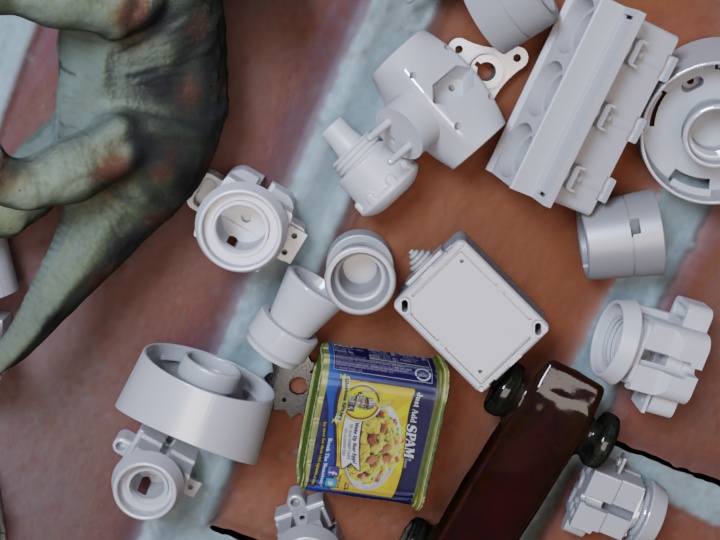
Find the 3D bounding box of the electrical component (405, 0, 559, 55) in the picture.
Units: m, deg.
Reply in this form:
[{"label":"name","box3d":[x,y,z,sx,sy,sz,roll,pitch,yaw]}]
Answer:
[{"label":"electrical component","box3d":[0.052,-0.188,0.644,0.074,0.052,0.138,-29,104,25]}]

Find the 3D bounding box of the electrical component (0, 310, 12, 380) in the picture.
[{"label":"electrical component","box3d":[-0.256,0.054,0.705,0.048,0.055,0.066,8,105,-2]}]

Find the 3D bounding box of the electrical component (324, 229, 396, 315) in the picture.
[{"label":"electrical component","box3d":[0.000,0.000,0.691,0.045,0.055,0.045,0,105,0]}]

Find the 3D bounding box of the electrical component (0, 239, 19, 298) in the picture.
[{"label":"electrical component","box3d":[-0.250,-0.022,0.691,0.043,0.043,0.081,-8,105,2]}]

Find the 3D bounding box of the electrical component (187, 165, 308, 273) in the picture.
[{"label":"electrical component","box3d":[-0.073,-0.031,0.682,0.078,0.057,0.058,30,103,-8]}]

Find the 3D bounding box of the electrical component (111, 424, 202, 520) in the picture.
[{"label":"electrical component","box3d":[-0.140,0.137,0.727,0.066,0.055,0.048,30,103,-8]}]

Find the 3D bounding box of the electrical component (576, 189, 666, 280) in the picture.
[{"label":"electrical component","box3d":[0.166,-0.021,0.687,0.047,0.055,0.055,-8,105,6]}]

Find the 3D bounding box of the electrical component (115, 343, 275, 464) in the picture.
[{"label":"electrical component","box3d":[-0.106,0.089,0.695,0.099,0.099,0.064,21,98,-6]}]

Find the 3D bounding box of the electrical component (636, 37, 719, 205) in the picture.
[{"label":"electrical component","box3d":[0.222,-0.092,0.675,0.099,0.064,0.099,4,113,11]}]

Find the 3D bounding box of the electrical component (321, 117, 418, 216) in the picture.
[{"label":"electrical component","box3d":[0.003,-0.068,0.680,0.048,0.048,0.062,-42,94,10]}]

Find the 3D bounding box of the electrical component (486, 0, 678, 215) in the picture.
[{"label":"electrical component","box3d":[0.136,-0.100,0.657,0.063,0.078,0.121,19,104,-20]}]

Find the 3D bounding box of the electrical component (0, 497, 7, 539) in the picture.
[{"label":"electrical component","box3d":[-0.298,0.169,0.739,0.100,0.048,0.099,-3,105,1]}]

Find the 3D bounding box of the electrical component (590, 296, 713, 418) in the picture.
[{"label":"electrical component","box3d":[0.188,0.052,0.705,0.057,0.058,0.078,16,104,-7]}]

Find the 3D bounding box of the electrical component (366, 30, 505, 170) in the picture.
[{"label":"electrical component","box3d":[0.037,-0.094,0.656,0.077,0.043,0.079,48,63,-2]}]

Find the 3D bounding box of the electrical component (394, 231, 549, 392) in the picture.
[{"label":"electrical component","box3d":[0.067,0.020,0.697,0.096,0.061,0.062,45,100,-3]}]

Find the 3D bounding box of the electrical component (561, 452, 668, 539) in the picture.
[{"label":"electrical component","box3d":[0.178,0.160,0.740,0.055,0.048,0.066,22,103,2]}]

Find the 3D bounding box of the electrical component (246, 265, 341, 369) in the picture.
[{"label":"electrical component","box3d":[-0.043,0.031,0.705,0.045,0.045,0.055,33,103,-8]}]

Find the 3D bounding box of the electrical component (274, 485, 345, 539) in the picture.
[{"label":"electrical component","box3d":[-0.035,0.189,0.741,0.048,0.055,0.066,-21,104,5]}]
